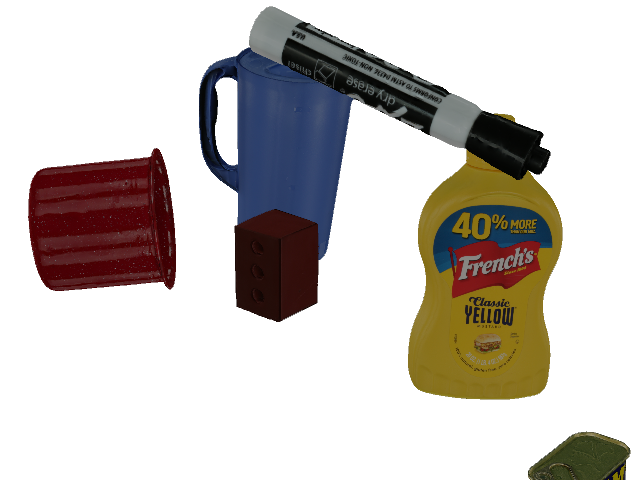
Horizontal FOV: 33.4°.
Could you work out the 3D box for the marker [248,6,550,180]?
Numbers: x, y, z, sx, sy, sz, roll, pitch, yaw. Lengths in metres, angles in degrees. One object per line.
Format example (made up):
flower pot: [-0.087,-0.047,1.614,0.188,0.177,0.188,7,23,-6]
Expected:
marker: [0.028,-0.054,0.394,0.121,0.020,0.020,28,8,16]

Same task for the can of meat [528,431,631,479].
can of meat: [0.228,0.230,0.940,0.058,0.084,0.101,14,26,41]

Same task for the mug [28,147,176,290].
mug: [-0.142,-0.010,0.712,0.081,0.093,0.117,-6,-2,-1]

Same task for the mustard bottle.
mustard bottle: [0.113,0.010,0.723,0.096,0.192,0.058,3,15,-1]

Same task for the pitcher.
pitcher: [-0.046,-0.096,1.215,0.144,0.243,0.149,-20,38,-40]

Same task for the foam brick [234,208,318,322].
foam brick: [-0.037,0.021,0.914,0.053,0.078,0.051,17,26,38]
